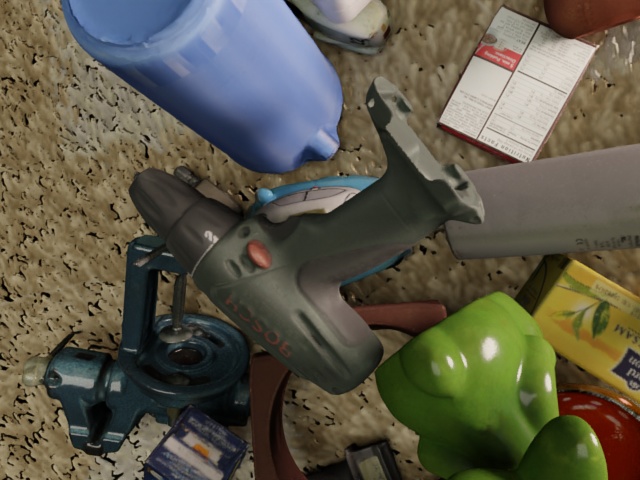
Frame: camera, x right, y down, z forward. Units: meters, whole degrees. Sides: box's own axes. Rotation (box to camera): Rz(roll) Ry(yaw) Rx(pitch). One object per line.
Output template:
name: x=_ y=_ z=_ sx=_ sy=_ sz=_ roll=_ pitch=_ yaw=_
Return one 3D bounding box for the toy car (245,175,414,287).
toy car: x=-0.001 y=-0.001 z=0.477 sx=0.162 sy=0.103 sz=0.109 roll=-11 pitch=92 yaw=16

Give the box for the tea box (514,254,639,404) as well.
tea box: x=0.246 y=0.081 z=0.425 sx=0.170 sy=0.098 sz=0.068 roll=32 pitch=100 yaw=11

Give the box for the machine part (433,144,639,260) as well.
machine part: x=0.188 y=-0.026 z=0.417 sx=0.243 sy=0.079 sz=0.079 roll=-5 pitch=93 yaw=33

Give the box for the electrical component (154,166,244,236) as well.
electrical component: x=-0.121 y=-0.016 z=0.536 sx=0.102 sy=0.045 sz=0.078 roll=34 pitch=73 yaw=6

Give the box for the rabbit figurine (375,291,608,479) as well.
rabbit figurine: x=0.123 y=0.123 z=0.330 sx=0.121 sy=0.159 sz=0.170 roll=-36 pitch=74 yaw=4

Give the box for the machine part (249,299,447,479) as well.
machine part: x=0.046 y=0.157 z=0.462 sx=0.202 sy=0.087 sz=0.201 roll=-5 pitch=82 yaw=1

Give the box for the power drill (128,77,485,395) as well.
power drill: x=-0.010 y=-0.015 z=0.377 sx=0.207 sy=0.086 sz=0.232 roll=-41 pitch=89 yaw=19

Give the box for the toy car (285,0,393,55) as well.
toy car: x=-0.029 y=-0.224 z=0.481 sx=0.202 sy=0.073 sz=0.056 roll=26 pitch=98 yaw=10

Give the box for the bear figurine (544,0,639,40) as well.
bear figurine: x=0.200 y=-0.250 z=0.375 sx=0.132 sy=0.120 sz=0.195 roll=-10 pitch=99 yaw=27

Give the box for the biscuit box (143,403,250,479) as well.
biscuit box: x=-0.120 y=0.226 z=0.488 sx=0.063 sy=0.059 sz=0.202 roll=31 pitch=138 yaw=8

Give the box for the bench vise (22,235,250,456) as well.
bench vise: x=-0.160 y=0.090 z=0.500 sx=0.224 sy=0.129 sz=0.240 roll=15 pitch=115 yaw=4

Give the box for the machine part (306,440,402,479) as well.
machine part: x=0.015 y=0.245 z=0.523 sx=0.139 sy=0.039 sz=0.084 roll=-25 pitch=96 yaw=12
